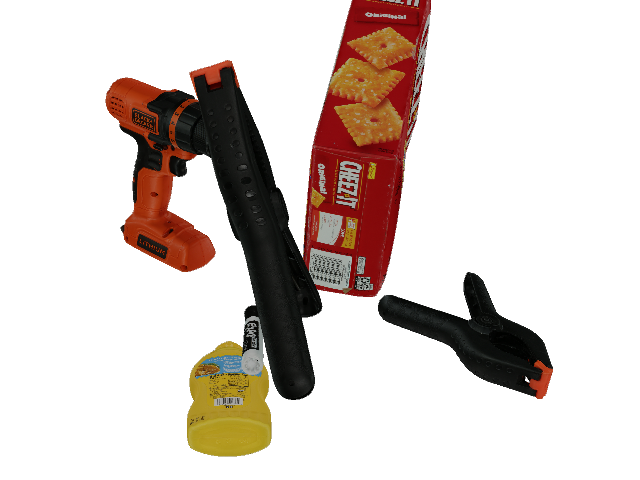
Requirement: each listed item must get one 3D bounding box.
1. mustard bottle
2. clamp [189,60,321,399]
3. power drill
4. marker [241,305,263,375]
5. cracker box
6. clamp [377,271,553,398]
[{"bbox_3d":[-0.110,0.179,1.282,0.096,0.058,0.191,-3,28,-4],"label":"mustard bottle"},{"bbox_3d":[-0.038,-0.014,0.708,0.036,0.210,0.164,-16,7,5],"label":"clamp"},{"bbox_3d":[-0.147,-0.064,1.116,0.185,0.188,0.057,26,36,31],"label":"power drill"},{"bbox_3d":[-0.061,0.088,0.970,0.020,0.020,0.121,0,19,-3],"label":"marker"},{"bbox_3d":[0.041,-0.085,0.879,0.072,0.213,0.164,10,-41,5],"label":"cracker box"},{"bbox_3d":[0.149,0.080,0.964,0.120,0.039,0.172,-25,45,-36],"label":"clamp"}]
